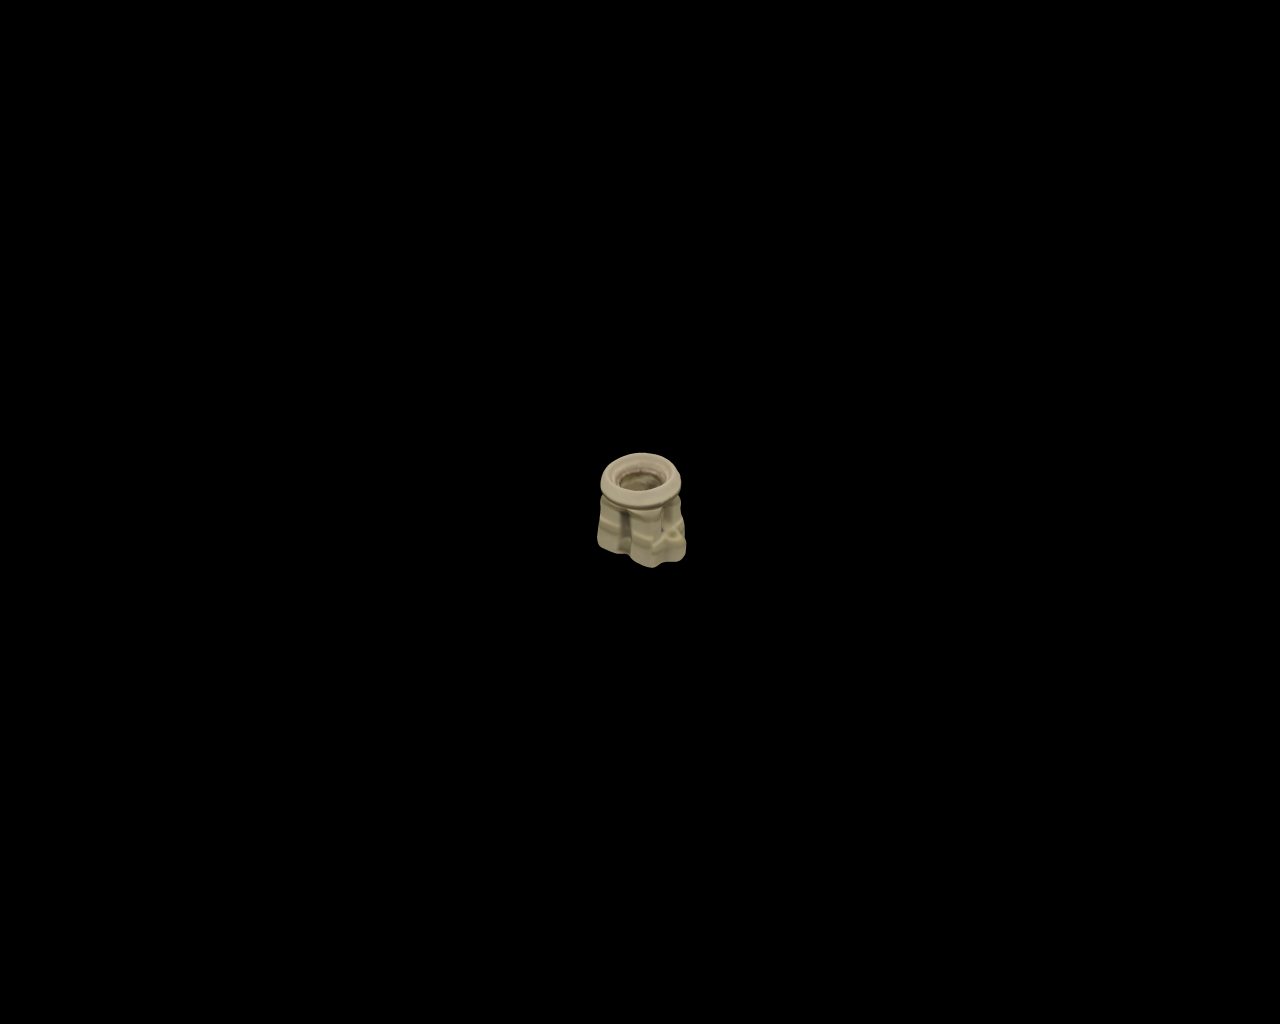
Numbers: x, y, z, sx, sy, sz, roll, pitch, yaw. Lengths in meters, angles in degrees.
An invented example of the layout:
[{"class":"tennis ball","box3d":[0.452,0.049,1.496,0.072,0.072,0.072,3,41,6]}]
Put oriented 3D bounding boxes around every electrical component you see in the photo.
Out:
[{"class":"electrical component","box3d":[0.001,-0.003,0.650,0.066,0.055,0.048,21,41,26]}]
